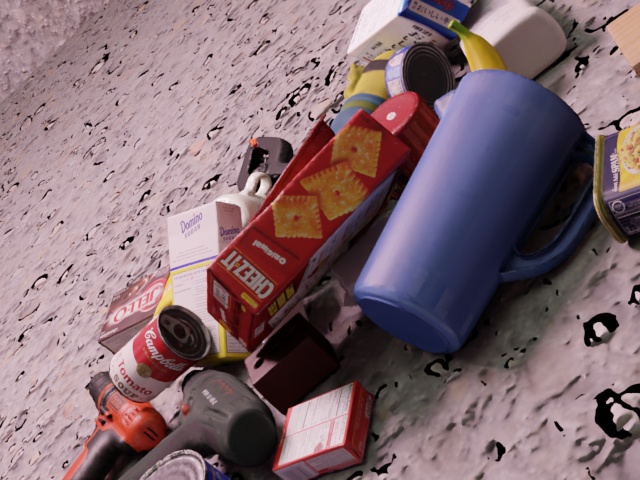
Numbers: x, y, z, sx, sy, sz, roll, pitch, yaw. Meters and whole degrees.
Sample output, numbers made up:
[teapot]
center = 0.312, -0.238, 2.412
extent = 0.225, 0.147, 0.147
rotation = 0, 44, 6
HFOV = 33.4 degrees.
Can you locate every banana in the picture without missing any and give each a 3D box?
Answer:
[banana]
center = 0.171, -0.133, 1.099
extent = 0.037, 0.069, 0.198
rotation = 125, 143, -63

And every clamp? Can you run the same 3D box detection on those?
[clamp]
center = -0.074, -0.069, 1.385
extent = 0.165, 0.036, 0.210
rotation = -47, 29, 12

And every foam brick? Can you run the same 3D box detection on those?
[foam brick]
center = -0.028, 0.122, 1.059
extent = 0.078, 0.051, 0.053
rotation = -42, 27, 7

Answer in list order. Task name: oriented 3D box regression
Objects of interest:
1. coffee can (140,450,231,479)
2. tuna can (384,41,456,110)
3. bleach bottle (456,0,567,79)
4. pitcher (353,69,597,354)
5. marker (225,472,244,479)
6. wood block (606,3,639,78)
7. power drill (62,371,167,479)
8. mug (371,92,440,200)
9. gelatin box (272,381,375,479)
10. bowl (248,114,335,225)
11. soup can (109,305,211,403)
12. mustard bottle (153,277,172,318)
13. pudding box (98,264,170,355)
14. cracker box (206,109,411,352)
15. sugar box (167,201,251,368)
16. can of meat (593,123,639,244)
[coffee can]
center = -0.082, 0.250, 0.862
extent = 0.103, 0.140, 0.103
rotation = -34, 29, 22
[tuna can]
center = 0.116, -0.185, 1.242
extent = 0.034, 0.086, 0.086
rotation = -11, 43, 51
[bleach bottle]
center = 0.205, -0.260, 1.247
extent = 0.103, 0.068, 0.251
rotation = -39, 26, 17
[pitcher]
center = 0.140, -0.020, 0.957
extent = 0.242, 0.145, 0.149
rotation = -59, 18, -17
[marker]
center = -0.116, 0.240, 1.055
extent = 0.121, 0.020, 0.020
rotation = -15, 40, 45
[wood block]
center = 0.364, -0.196, 0.910
extent = 0.206, 0.090, 0.090
rotation = -35, 29, 20
[power drill]
center = -0.270, 0.243, 1.223
extent = 0.187, 0.057, 0.185
rotation = -51, 28, -11
[mug]
center = 0.093, -0.098, 1.159
extent = 0.093, 0.081, 0.117
rotation = -5, 48, 52
[gelatin box]
center = 0.004, 0.176, 0.966
extent = 0.089, 0.030, 0.073
rotation = -27, 31, 33
[bowl]
center = -0.019, -0.058, 1.175
extent = 0.162, 0.055, 0.162
rotation = -55, 3, 5
[soup can]
center = -0.175, 0.125, 1.161
extent = 0.102, 0.068, 0.068
rotation = -41, 25, 33
[mustard bottle]
center = -0.156, 0.034, 1.344
extent = 0.096, 0.058, 0.191
rotation = -51, 19, 38
[pudding box]
center = -0.231, 0.091, 1.394
extent = 0.114, 0.039, 0.090
rotation = -29, 32, 30
[cracker box]
center = -0.016, -0.006, 1.023
extent = 0.213, 0.072, 0.164
rotation = -46, -9, -17
[sugar box]
center = -0.126, 0.052, 1.203
extent = 0.094, 0.048, 0.176
rotation = -15, 72, 43
[can of meat]
center = 0.276, -0.056, 0.877
extent = 0.084, 0.057, 0.102
rotation = -22, 36, 34
